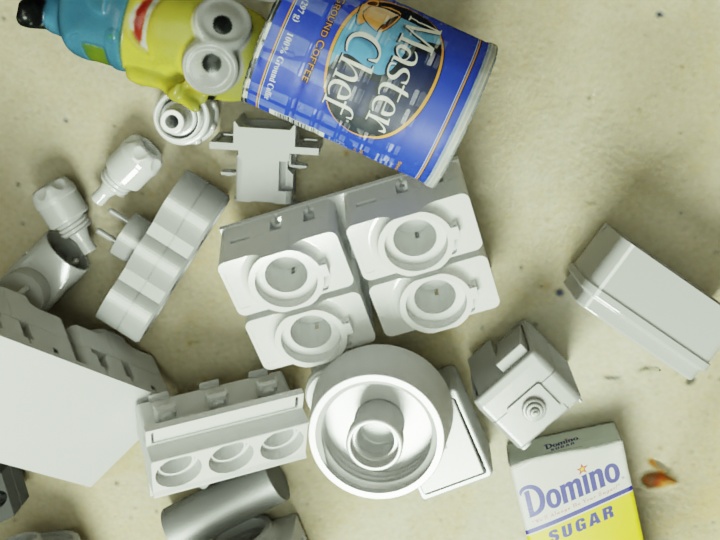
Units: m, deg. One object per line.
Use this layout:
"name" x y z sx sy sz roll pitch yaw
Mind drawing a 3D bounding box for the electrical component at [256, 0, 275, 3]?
"electrical component" -0.054 -0.223 0.772 0.043 0.043 0.081 4 105 2

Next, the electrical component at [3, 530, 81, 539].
"electrical component" -0.274 0.250 0.879 0.108 0.108 0.060 -13 97 6

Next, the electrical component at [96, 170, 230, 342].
"electrical component" -0.167 -0.019 0.827 0.074 0.052 0.138 33 104 -5

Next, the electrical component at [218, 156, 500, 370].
"electrical component" 0.000 0.000 0.802 0.186 0.060 0.105 -16 123 7

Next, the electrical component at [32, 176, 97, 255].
"electrical component" -0.226 -0.040 0.834 0.035 0.035 0.061 -27 104 10

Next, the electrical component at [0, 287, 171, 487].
"electrical component" -0.247 0.087 0.807 0.105 0.060 0.186 -44 139 13

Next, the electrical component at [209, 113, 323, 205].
"electrical component" -0.070 -0.083 0.811 0.081 0.042 0.063 4 109 2

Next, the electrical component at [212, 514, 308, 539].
"electrical component" -0.090 0.259 0.845 0.089 0.150 0.061 -20 104 8

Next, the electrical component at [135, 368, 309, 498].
"electrical component" -0.108 0.123 0.832 0.121 0.063 0.078 -12 136 -19

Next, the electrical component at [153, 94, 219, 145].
"electrical component" -0.132 -0.113 0.795 0.048 0.062 0.048 1 104 3

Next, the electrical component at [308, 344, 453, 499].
"electrical component" 0.013 0.115 0.786 0.108 0.060 0.108 2 107 6

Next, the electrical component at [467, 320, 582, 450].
"electrical component" 0.122 0.085 0.816 0.062 0.096 0.061 -43 99 12

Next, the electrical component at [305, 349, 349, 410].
"electrical component" -0.019 0.090 0.846 0.045 0.055 0.045 1 105 3

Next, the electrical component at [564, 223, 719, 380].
"electrical component" 0.216 0.023 0.804 0.113 0.078 0.057 34 101 -6

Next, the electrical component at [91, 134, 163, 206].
"electrical component" -0.182 -0.073 0.823 0.061 0.035 0.035 -41 99 15

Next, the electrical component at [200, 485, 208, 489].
"electrical component" -0.142 0.145 0.875 0.078 0.040 0.040 35 104 -6

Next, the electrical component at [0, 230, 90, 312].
"electrical component" -0.255 0.015 0.827 0.077 0.079 0.043 -44 98 12

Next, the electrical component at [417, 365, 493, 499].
"electrical component" 0.059 0.123 0.848 0.062 0.061 0.096 -22 102 9
